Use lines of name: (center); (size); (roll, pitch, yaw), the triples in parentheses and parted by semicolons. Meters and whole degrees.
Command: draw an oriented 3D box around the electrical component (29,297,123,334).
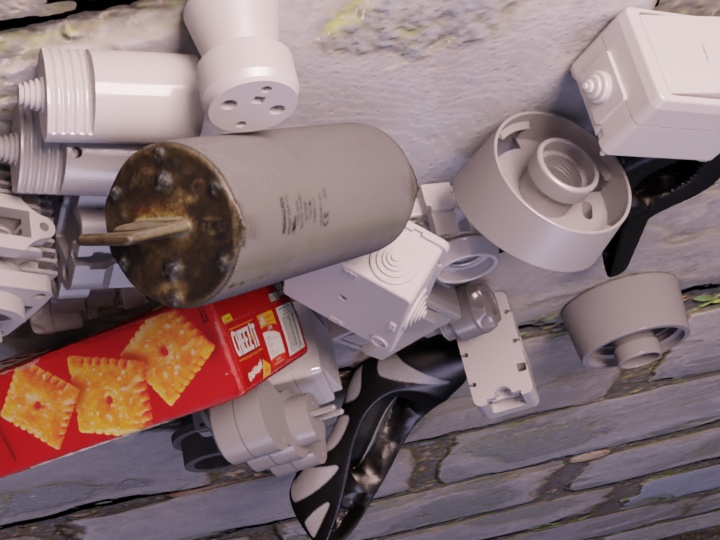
electrical component: (-0.184, 0.021, 0.701); (0.061, 0.035, 0.035); (-9, 156, -14)

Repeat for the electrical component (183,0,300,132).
electrical component: (-0.053, -0.096, 0.486); (0.045, 0.055, 0.045); (-12, 157, -5)

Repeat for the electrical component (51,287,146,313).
electrical component: (-0.160, 0.000, 0.656); (0.055, 0.048, 0.066); (-1, 154, -10)

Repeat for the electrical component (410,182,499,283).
electrical component: (0.063, -0.025, 0.703); (0.066, 0.055, 0.048); (-7, 155, -14)

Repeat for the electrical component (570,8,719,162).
electrical component: (0.164, -0.101, 0.580); (0.096, 0.061, 0.061); (0, 153, -27)

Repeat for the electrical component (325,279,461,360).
electrical component: (0.027, 0.020, 0.775); (0.096, 0.061, 0.062); (-25, 154, 24)

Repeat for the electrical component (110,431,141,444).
electrical component: (-0.204, 0.114, 0.881); (0.045, 0.045, 0.055); (-12, 156, -3)

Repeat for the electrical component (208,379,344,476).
electrical component: (-0.049, 0.112, 0.783); (0.074, 0.052, 0.138); (-19, 160, 11)

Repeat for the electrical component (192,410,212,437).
electrical component: (-0.107, 0.117, 0.924); (0.078, 0.058, 0.057); (-13, 159, -1)

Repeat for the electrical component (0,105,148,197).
electrical component: (-0.141, -0.059, 0.537); (0.081, 0.043, 0.043); (0, 153, -28)

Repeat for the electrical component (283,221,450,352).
electrical component: (0.000, 0.000, 0.678); (0.100, 0.048, 0.099); (29, 154, 7)

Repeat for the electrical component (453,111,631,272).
electrical component: (0.108, -0.044, 0.638); (0.099, 0.099, 0.064); (-1, 147, -26)

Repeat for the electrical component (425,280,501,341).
electrical component: (0.078, 0.036, 0.859); (0.062, 0.043, 0.043); (-23, 154, 23)

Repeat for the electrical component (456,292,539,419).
electrical component: (0.114, 0.073, 0.901); (0.050, 0.089, 0.055); (-18, 156, 9)

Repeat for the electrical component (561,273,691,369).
electrical component: (0.241, 0.053, 0.960); (0.108, 0.060, 0.108); (-11, 156, -5)

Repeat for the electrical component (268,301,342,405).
electrical component: (-0.053, 0.066, 0.833); (0.061, 0.061, 0.096); (-14, 156, 1)

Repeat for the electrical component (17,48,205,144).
electrical component: (-0.117, -0.081, 0.501); (0.081, 0.043, 0.043); (-2, 154, -24)

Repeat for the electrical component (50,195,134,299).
electrical component: (-0.138, -0.022, 0.598); (0.057, 0.058, 0.078); (-2, 128, -34)
